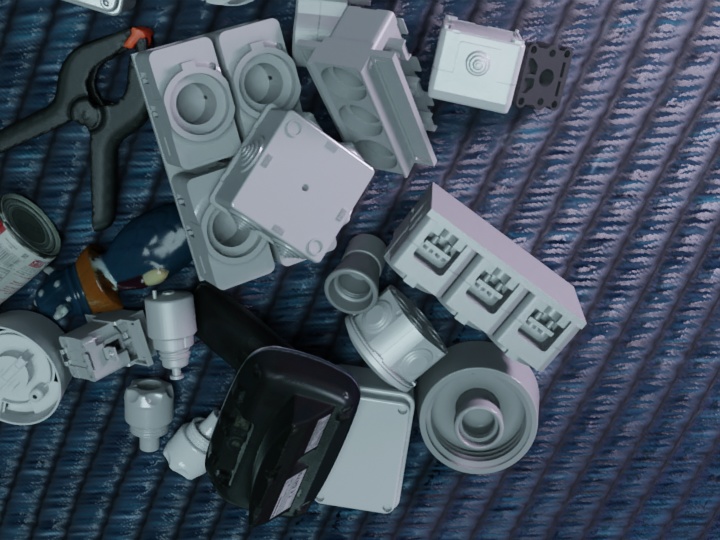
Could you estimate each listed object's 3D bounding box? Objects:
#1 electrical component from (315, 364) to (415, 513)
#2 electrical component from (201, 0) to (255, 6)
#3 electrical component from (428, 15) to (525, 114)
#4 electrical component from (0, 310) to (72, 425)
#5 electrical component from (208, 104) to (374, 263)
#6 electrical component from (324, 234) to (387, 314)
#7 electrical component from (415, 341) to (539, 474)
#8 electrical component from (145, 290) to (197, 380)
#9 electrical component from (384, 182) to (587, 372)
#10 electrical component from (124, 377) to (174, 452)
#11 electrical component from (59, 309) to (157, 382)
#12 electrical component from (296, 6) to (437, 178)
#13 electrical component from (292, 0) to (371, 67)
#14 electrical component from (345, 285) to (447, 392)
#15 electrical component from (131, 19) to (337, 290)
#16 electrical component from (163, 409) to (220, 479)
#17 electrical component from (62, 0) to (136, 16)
[{"bbox_3d":[0.002,0.146,0.930,0.078,0.057,0.113,8,108,2],"label":"electrical component"},{"bbox_3d":[-0.101,-0.240,0.815,0.080,0.051,0.080,1,108,4],"label":"electrical component"},{"bbox_3d":[0.085,-0.150,0.805,0.062,0.096,0.061,12,109,1],"label":"electrical component"},{"bbox_3d":[-0.298,0.084,0.930,0.099,0.064,0.099,1,108,4],"label":"electrical component"},{"bbox_3d":[-0.049,-0.063,0.798,0.100,0.048,0.099,34,85,-26],"label":"electrical component"},{"bbox_3d":[0.000,0.000,0.878,0.044,0.065,0.044,8,126,11],"label":"electrical component"},{"bbox_3d":[0.100,0.121,0.912,0.108,0.060,0.108,1,108,4],"label":"electrical component"},{"bbox_3d":[-0.156,0.052,0.893,0.040,0.040,0.078,-2,102,5],"label":"electrical component"},{"bbox_3d":[0.098,0.007,0.859,0.150,0.089,0.061,36,107,-7],"label":"electrical component"},{"bbox_3d":[-0.185,0.129,0.947,0.043,0.043,0.062,5,109,3],"label":"electrical component"},{"bbox_3d":[-0.215,0.063,0.910,0.081,0.064,0.042,3,113,47],"label":"electrical component"},{"bbox_3d":[0.012,-0.133,0.803,0.079,0.063,0.121,14,154,27],"label":"electrical component"},{"bbox_3d":[-0.008,-0.220,0.813,0.074,0.052,0.138,6,109,2],"label":"electrical component"},{"bbox_3d":[0.029,0.056,0.887,0.051,0.080,0.080,-41,101,11],"label":"electrical component"},{"bbox_3d":[-0.094,-0.090,0.835,0.105,0.060,0.186,-21,108,-20],"label":"electrical component"},{"bbox_3d":[-0.141,0.150,0.950,0.043,0.043,0.062,38,106,-8],"label":"electrical component"},{"bbox_3d":[-0.217,-0.262,0.815,0.109,0.056,0.108,17,109,-1],"label":"electrical component"}]
